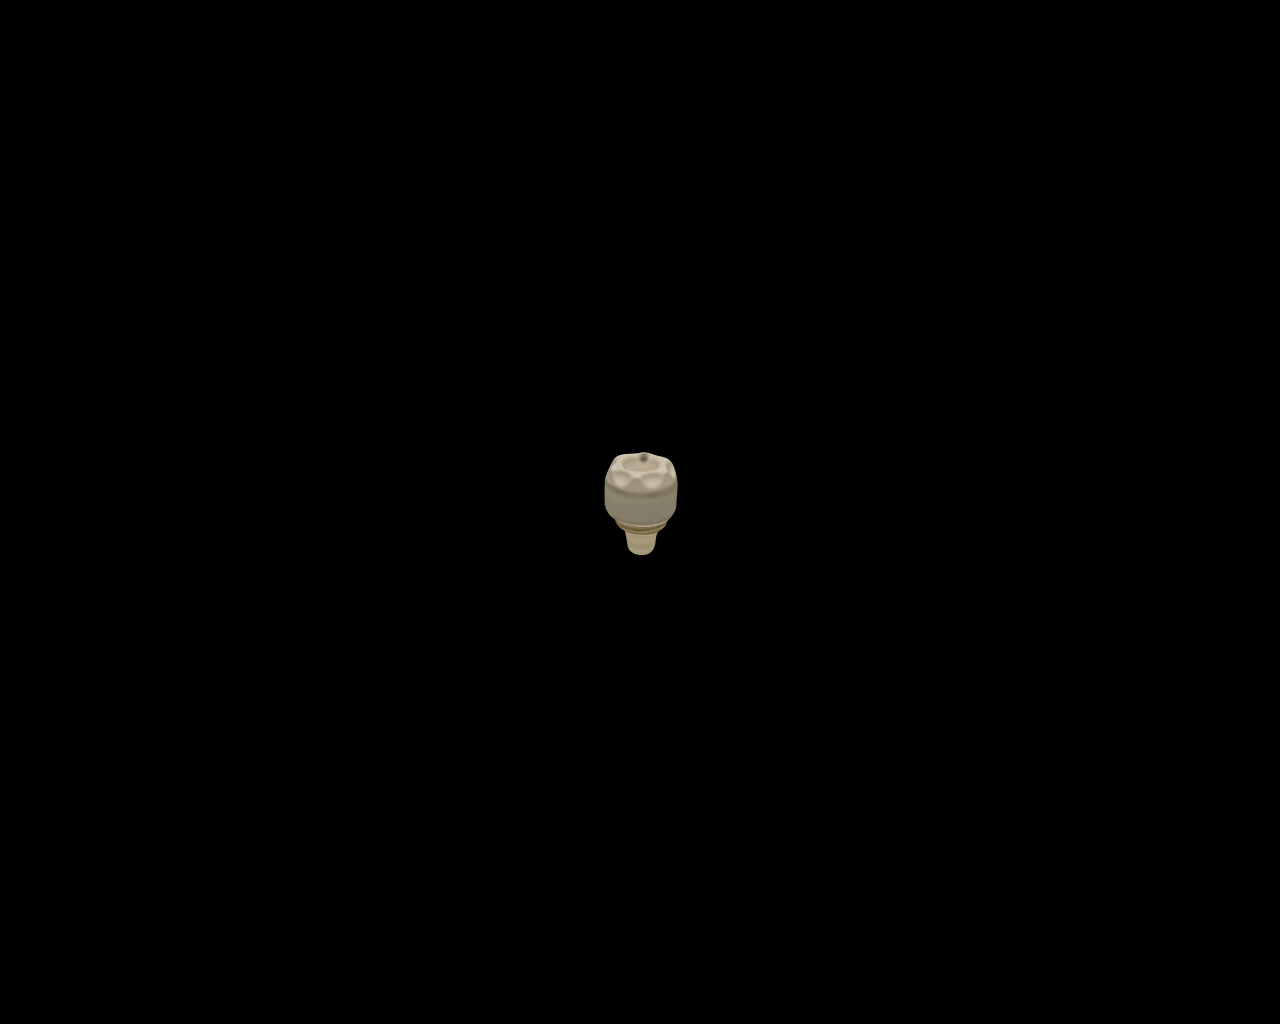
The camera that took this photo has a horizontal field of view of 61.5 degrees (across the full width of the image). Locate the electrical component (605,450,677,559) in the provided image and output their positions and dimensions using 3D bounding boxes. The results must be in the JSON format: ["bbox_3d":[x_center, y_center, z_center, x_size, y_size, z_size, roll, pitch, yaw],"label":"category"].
[{"bbox_3d":[0.001,-0.003,0.650,0.043,0.062,0.043,0,27,0],"label":"electrical component"}]
